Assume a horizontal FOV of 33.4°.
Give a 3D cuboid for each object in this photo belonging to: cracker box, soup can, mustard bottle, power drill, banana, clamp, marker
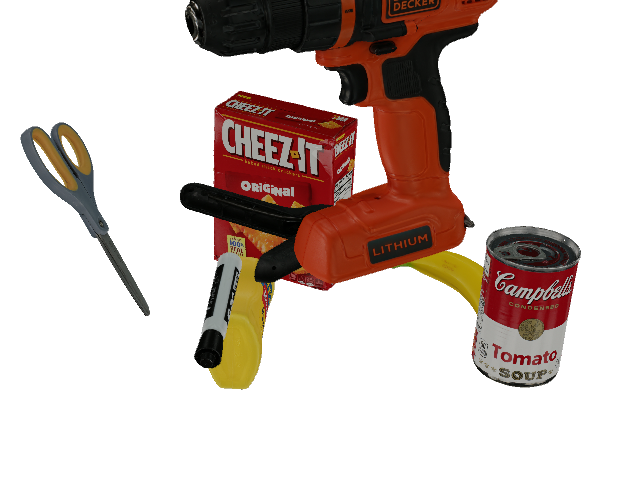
[{"bbox_3d":[-0.047,-0.058,1.307,0.164,0.214,0.072,16,33,21],"label":"cracker box"},{"bbox_3d":[0.151,0.049,0.796,0.068,0.102,0.068,3,27,-2],"label":"soup can"},{"bbox_3d":[-0.084,0.073,1.176,0.058,0.096,0.191,2,28,3],"label":"mustard bottle"},{"bbox_3d":[0.019,-0.072,0.603,0.184,0.188,0.057,-14,32,-20],"label":"power drill"},{"bbox_3d":[0.154,0.056,1.118,0.069,0.037,0.198,-35,39,-13],"label":"banana"},{"bbox_3d":[-0.006,-0.002,0.950,0.209,0.036,0.165,6,24,-28],"label":"clamp"},{"bbox_3d":[-0.074,0.050,0.775,0.020,0.020,0.121,0,34,5],"label":"marker"}]

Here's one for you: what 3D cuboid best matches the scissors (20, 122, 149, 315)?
[{"bbox_3d":[-0.209,-0.029,1.000,0.016,0.201,0.096,-24,27,19],"label":"scissors"}]
